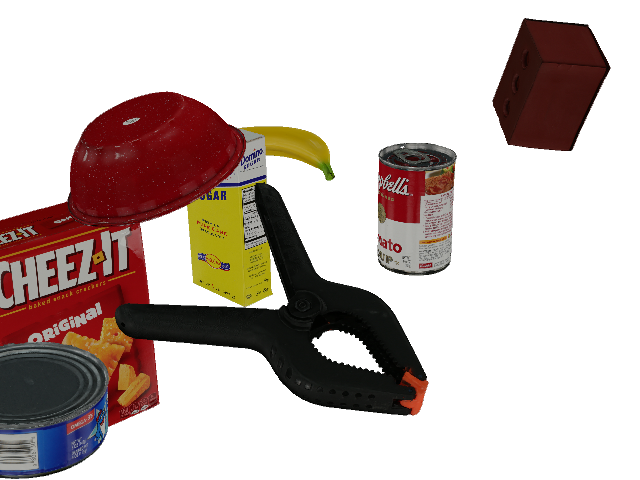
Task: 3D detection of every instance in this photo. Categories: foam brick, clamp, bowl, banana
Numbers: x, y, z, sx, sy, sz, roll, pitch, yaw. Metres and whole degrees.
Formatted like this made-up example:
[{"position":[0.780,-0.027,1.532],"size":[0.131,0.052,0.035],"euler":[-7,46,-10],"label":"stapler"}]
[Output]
[{"position":[0.162,-0.110,0.759],"size":[0.051,0.053,0.078],"euler":[2,-45,-13],"label":"foam brick"},{"position":[-0.024,0.058,0.730],"size":[0.210,0.036,0.164],"euler":[38,58,23],"label":"clamp"},{"position":[-0.146,-0.078,0.889],"size":[0.162,0.055,0.162],"euler":[-15,31,9],"label":"bowl"},{"position":[-0.070,-0.115,1.320],"size":[0.198,0.037,0.069],"euler":[6,39,16],"label":"banana"}]

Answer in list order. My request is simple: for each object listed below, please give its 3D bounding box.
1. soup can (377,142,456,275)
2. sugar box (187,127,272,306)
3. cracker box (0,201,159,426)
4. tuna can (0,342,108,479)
[{"position":[0.084,-0.028,0.946],"size":[0.068,0.102,0.068],"euler":[0,23,0],"label":"soup can"},{"position":[-0.097,-0.029,1.102],"size":[0.048,0.176,0.093],"euler":[-24,30,-38],"label":"sugar box"},{"position":[-0.239,0.081,0.982],"size":[0.163,0.214,0.072],"euler":[-19,30,-34],"label":"cracker box"},{"position":[-0.154,0.088,0.561],"size":[0.086,0.034,0.086],"euler":[3,23,-1],"label":"tuna can"}]
